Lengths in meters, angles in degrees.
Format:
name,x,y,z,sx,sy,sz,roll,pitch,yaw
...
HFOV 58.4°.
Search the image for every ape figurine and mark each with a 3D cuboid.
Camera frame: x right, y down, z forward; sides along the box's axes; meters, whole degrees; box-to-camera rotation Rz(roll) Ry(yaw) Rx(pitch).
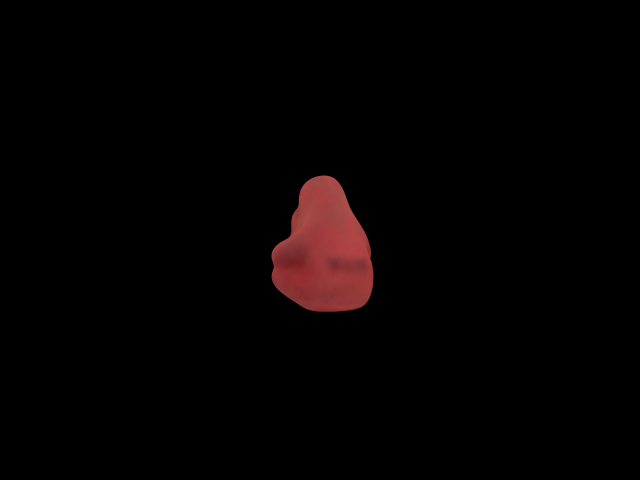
name,x,y,z,sx,sy,sz,roll,pitch,yaw
ape figurine,0.004,0.001,0.400,0.078,0.092,0.076,-1,2,-19
